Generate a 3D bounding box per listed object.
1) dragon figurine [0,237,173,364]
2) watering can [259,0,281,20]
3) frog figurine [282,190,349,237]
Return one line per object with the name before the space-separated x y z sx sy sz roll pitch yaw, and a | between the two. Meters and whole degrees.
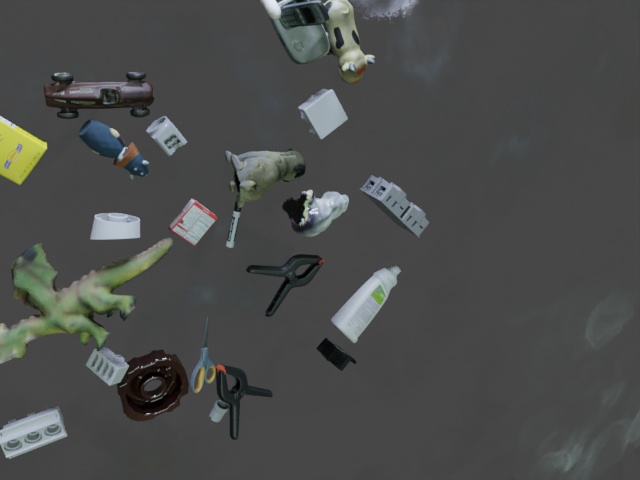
dragon figurine | -0.530 0.102 1.099 0.240 0.123 0.411 37 88 -26
watering can | -0.190 -0.571 0.945 0.105 0.225 0.341 -38 125 -31
frog figurine | 0.004 -0.066 1.315 0.159 0.125 0.135 8 140 -40
